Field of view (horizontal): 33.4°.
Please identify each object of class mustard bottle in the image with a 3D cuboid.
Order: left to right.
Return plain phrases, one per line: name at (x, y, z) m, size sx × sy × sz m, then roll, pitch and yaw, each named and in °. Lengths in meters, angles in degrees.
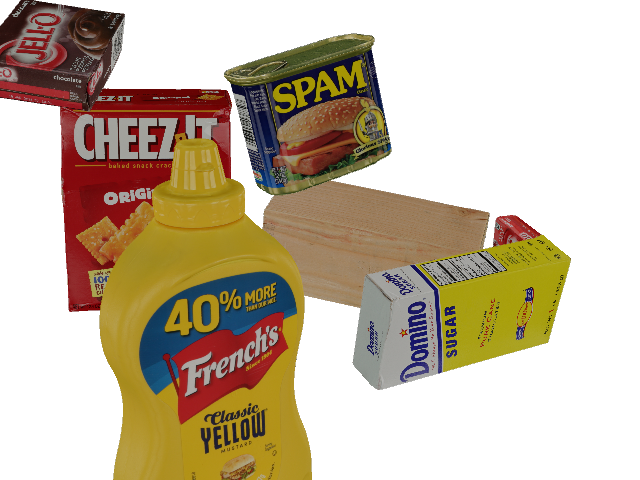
mustard bottle at (-0.052, 0.048, 0.493) m, size 0.096 × 0.192 × 0.058 m, roll -12°, pitch 21°, yaw -28°

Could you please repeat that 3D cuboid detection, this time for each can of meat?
can of meat at (-0.006, -0.086, 0.729) m, size 0.102 × 0.084 × 0.058 m, roll -21°, pitch 21°, yaw -20°

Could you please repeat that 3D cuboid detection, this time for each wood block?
wood block at (0.052, 0.009, 1.048) m, size 0.206 × 0.090 × 0.090 m, roll 12°, pitch 30°, yaw 10°

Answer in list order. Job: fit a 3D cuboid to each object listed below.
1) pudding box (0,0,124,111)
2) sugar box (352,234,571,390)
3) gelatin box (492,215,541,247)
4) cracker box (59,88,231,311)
pudding box at (-0.214, -0.151, 0.858) m, size 0.090 × 0.039 × 0.113 m, roll 9°, pitch 35°, yaw 0°
sugar box at (0.116, 0.058, 0.870) m, size 0.175 × 0.093 × 0.048 m, roll -14°, pitch 38°, yaw -27°
gelatin box at (0.217, 0.027, 1.167) m, size 0.030 × 0.089 × 0.073 m, roll -10°, pitch 30°, yaw -20°
cracker box at (-0.172, -0.039, 1.061) m, size 0.164 × 0.214 × 0.072 m, roll -1°, pitch 21°, yaw -10°
